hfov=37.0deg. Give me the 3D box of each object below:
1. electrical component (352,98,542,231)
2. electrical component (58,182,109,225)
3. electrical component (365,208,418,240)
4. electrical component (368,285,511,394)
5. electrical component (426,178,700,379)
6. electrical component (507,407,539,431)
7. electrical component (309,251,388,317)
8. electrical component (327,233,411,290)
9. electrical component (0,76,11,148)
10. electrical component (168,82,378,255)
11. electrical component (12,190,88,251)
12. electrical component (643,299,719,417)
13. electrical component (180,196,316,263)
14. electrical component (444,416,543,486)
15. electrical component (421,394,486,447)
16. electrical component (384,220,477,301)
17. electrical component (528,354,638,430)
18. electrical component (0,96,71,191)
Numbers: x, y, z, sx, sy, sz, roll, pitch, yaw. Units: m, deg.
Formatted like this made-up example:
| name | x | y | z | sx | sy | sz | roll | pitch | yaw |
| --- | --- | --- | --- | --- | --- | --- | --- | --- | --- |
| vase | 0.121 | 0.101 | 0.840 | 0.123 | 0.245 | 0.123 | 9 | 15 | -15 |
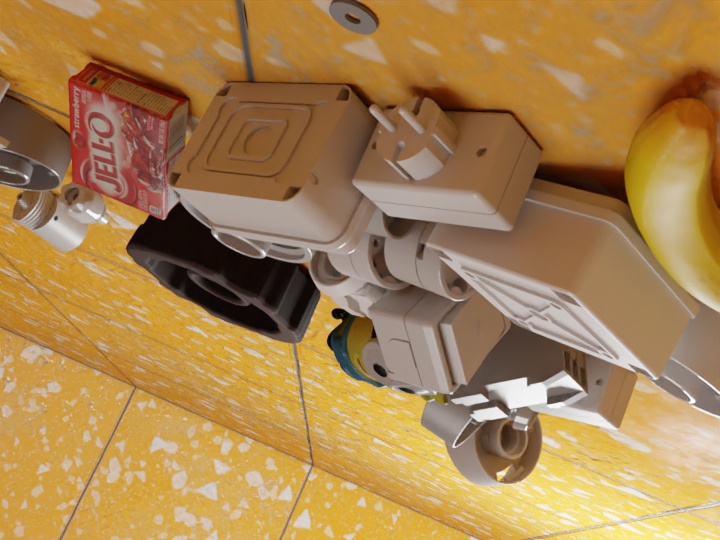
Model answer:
| name | x | y | z | sx | sy | sz | roll | pitch | yaw |
| --- | --- | --- | --- | --- | --- | --- | --- | --- | --- |
| electrical component | 0.034 | -0.061 | 0.540 | 0.083 | 0.047 | 0.076 | 10 | 160 | 42 |
| electrical component | -0.255 | -0.059 | 1.009 | 0.035 | 0.035 | 0.061 | 18 | 166 | 22 |
| electrical component | -0.007 | -0.047 | 0.656 | 0.081 | 0.043 | 0.043 | 14 | 161 | 34 |
| electrical component | 0.062 | 0.029 | 0.727 | 0.061 | 0.096 | 0.061 | 12 | 131 | 39 |
| electrical component | 0.110 | 0.001 | 0.584 | 0.109 | 0.056 | 0.109 | 22 | 168 | 47 |
| electrical component | 0.137 | 0.115 | 0.982 | 0.055 | 0.048 | 0.066 | 27 | 166 | 19 |
| electrical component | 0.000 | 0.000 | 0.778 | 0.078 | 0.058 | 0.057 | 11 | 163 | 40 |
| electrical component | 0.011 | -0.018 | 0.710 | 0.047 | 0.055 | 0.055 | 12 | 161 | 49 |
| electrical component | -0.296 | -0.124 | 0.796 | 0.081 | 0.063 | 0.042 | 36 | 162 | -35 |
| electrical component | -0.042 | -0.058 | 0.608 | 0.113 | 0.078 | 0.057 | 10 | 156 | 42 |
| electrical component | -0.322 | -0.056 | 1.104 | 0.043 | 0.043 | 0.081 | 14 | 162 | 32 |
| electrical component | 0.203 | 0.044 | 0.651 | 0.099 | 0.064 | 0.099 | 35 | 173 | 5 |
| electrical component | -0.071 | -0.043 | 0.732 | 0.108 | 0.060 | 0.108 | 23 | 165 | 7 |
| electrical component | 0.131 | 0.164 | 1.065 | 0.099 | 0.099 | 0.064 | 32 | 157 | -27 |
| electrical component | 0.096 | 0.103 | 0.911 | 0.064 | 0.099 | 0.099 | 27 | 166 | 15 |
| electrical component | 0.048 | -0.013 | 0.668 | 0.047 | 0.055 | 0.055 | 17 | 163 | 40 |
| electrical component | 0.156 | 0.081 | 0.832 | 0.083 | 0.047 | 0.076 | 8 | 158 | 46 |
| electrical component | -0.286 | -0.107 | 0.885 | 0.099 | 0.064 | 0.099 | 9 | 162 | 3 |
